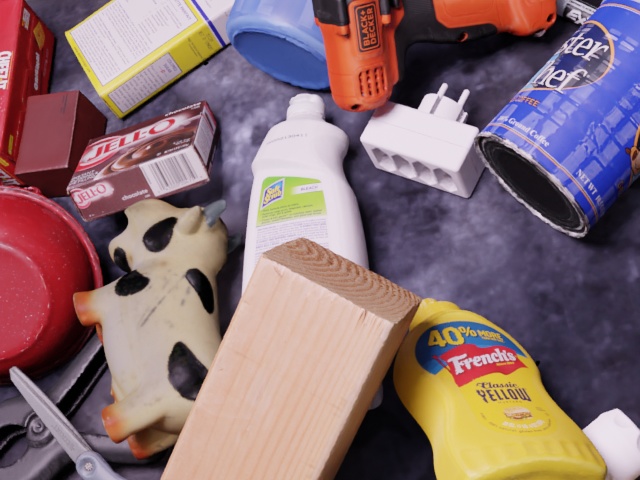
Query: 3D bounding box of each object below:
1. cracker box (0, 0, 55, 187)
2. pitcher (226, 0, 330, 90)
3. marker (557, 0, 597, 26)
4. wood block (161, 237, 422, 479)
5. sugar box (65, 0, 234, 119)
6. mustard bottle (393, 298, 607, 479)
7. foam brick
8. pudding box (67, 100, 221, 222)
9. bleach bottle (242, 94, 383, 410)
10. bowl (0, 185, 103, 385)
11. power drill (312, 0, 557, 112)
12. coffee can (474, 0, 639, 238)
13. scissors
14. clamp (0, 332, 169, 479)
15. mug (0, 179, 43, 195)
[{"bbox_3d":[-0.357,-0.120,0.975,0.214,0.072,0.164,-7,65,16],"label":"cracker box"},{"bbox_3d":[0.020,-0.251,0.860,0.145,0.149,0.243,16,76,26],"label":"pitcher"},{"bbox_3d":[0.207,-0.171,0.822,0.121,0.020,0.020,36,82,30],"label":"marker"},{"bbox_3d":[-0.026,0.112,0.668,0.091,0.090,0.206,28,104,11],"label":"wood block"},{"bbox_3d":[-0.131,-0.194,0.942,0.176,0.048,0.093,-33,59,-1],"label":"sugar box"},{"bbox_3d":[0.100,0.098,0.688,0.096,0.058,0.192,0,30,-16],"label":"mustard bottle"},{"bbox_3d":[-0.222,-0.082,0.918,0.053,0.051,0.078,-4,65,17],"label":"foam brick"},{"bbox_3d":[-0.141,-0.065,0.867,0.113,0.039,0.090,-16,30,11],"label":"pudding box"},{"bbox_3d":[-0.005,0.001,0.795,0.103,0.068,0.251,-7,62,17],"label":"bleach bottle"},{"bbox_3d":[-0.249,0.041,0.815,0.162,0.055,0.162,-1,100,-6],"label":"bowl"},{"bbox_3d":[0.080,-0.201,0.780,0.187,0.184,0.057,-17,28,-17],"label":"power drill"},{"bbox_3d":[0.191,-0.086,0.739,0.140,0.102,0.103,-46,60,-5],"label":"coffee can"},{"bbox_3d":[-0.169,0.184,0.768,0.202,0.016,0.096,31,87,14],"label":"scissors"},{"bbox_3d":[-0.205,0.136,0.818,0.171,0.039,0.120,-18,55,4],"label":"clamp"},{"bbox_3d":[-0.283,-0.017,0.879,0.117,0.093,0.081,-23,25,-2],"label":"mug"}]
